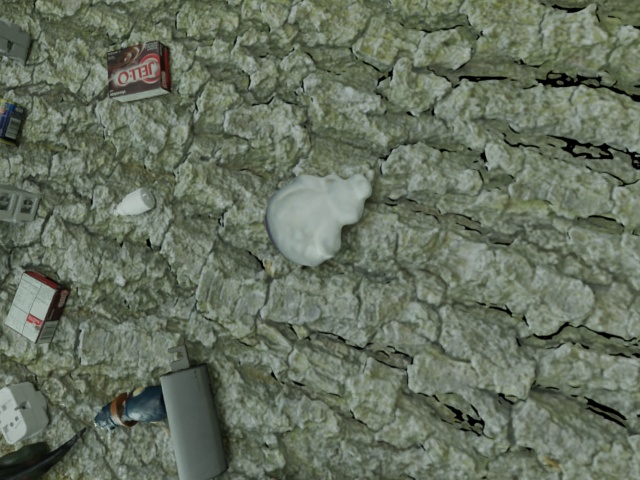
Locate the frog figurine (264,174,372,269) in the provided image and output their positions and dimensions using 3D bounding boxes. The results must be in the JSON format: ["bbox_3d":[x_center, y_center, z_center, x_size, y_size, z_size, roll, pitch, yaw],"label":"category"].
[{"bbox_3d":[0.002,-0.039,0.768,0.158,0.121,0.140,-27,59,26],"label":"frog figurine"}]

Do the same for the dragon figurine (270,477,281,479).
[{"bbox_3d":[-0.099,0.551,0.759,0.243,0.122,0.411,2,87,10],"label":"dragon figurine"}]
